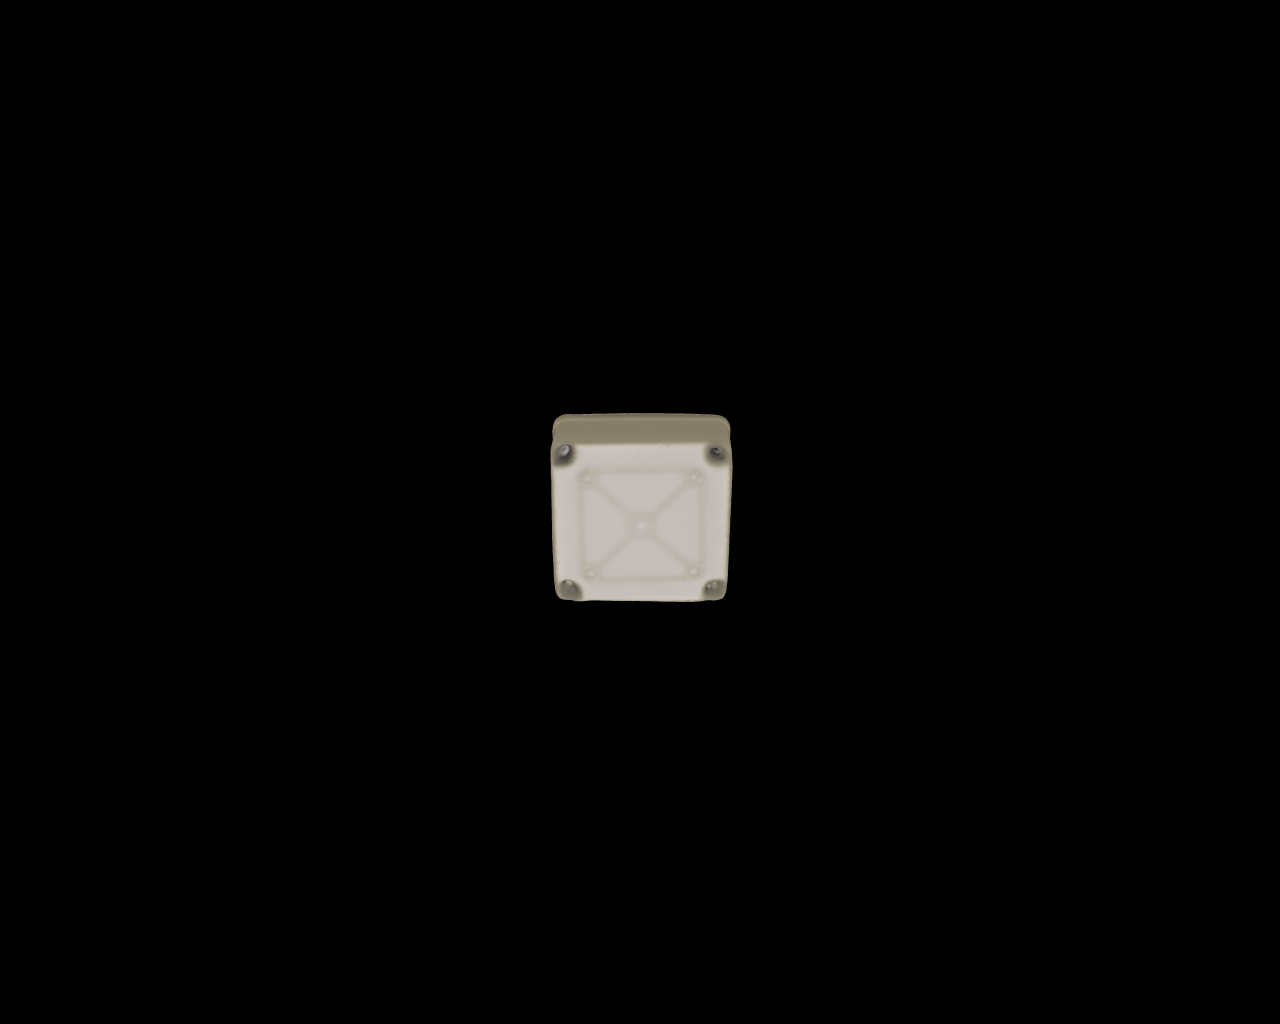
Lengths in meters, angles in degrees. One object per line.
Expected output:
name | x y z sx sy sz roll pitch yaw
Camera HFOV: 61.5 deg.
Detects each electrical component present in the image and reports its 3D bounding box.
electrical component | 0.001 -0.003 0.650 0.109 0.108 0.056 0 24 0
